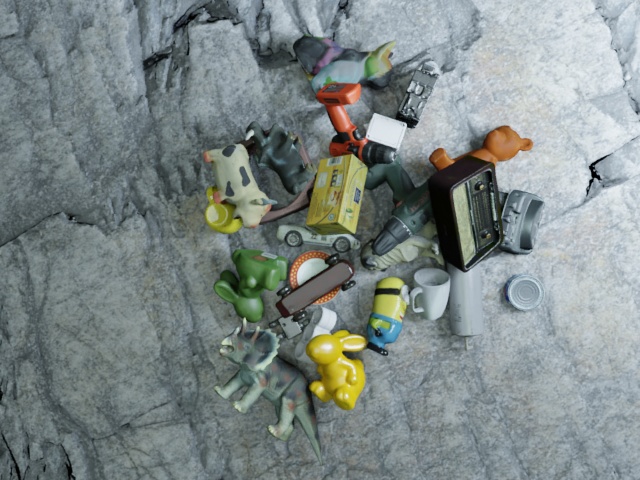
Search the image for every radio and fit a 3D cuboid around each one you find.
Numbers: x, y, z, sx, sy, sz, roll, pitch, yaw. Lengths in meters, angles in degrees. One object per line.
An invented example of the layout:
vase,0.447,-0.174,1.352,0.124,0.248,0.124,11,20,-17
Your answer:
radio,0.313,-0.057,1.137,0.131,0.073,0.229,-33,129,-16

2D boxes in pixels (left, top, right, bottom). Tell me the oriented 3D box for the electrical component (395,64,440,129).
electrical component,0.224,-0.330,1.232,0.058,0.115,0.134,24,92,1

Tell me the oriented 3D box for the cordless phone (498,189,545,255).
cordless phone,0.412,-0.051,1.241,0.184,0.088,0.146,15,92,17

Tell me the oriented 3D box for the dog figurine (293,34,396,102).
dog figurine,0.066,-0.421,1.256,0.219,0.108,0.191,-25,85,1

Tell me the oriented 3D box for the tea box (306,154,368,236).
tea box,0.039,-0.100,1.209,0.098,0.068,0.169,-2,68,39

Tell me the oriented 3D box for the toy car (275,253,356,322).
toy car,-0.011,0.113,1.265,0.202,0.053,0.089,-34,93,1

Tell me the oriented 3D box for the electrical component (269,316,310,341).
electrical component,-0.074,0.206,1.309,0.094,0.021,0.063,-28,87,5

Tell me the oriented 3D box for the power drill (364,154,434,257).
power drill,0.166,-0.094,1.203,0.232,0.085,0.207,-38,43,4

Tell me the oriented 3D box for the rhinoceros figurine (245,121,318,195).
rhinoceros figurine,-0.090,-0.190,1.206,0.112,0.073,0.190,-38,88,15

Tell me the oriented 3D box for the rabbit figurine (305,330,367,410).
rabbit figurine,0.039,0.277,1.228,0.162,0.122,0.173,-45,116,-22

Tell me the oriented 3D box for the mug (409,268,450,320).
mug,0.248,0.134,1.231,0.081,0.109,0.107,22,129,42

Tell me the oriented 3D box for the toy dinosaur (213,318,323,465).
toy dinosaur,-0.098,0.344,1.258,0.404,0.131,0.192,42,74,-21

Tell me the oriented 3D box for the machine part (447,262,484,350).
machine part,0.335,0.132,1.239,0.079,0.079,0.243,-2,90,6

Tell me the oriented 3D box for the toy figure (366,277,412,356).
toy figure,0.153,0.172,1.241,0.089,0.082,0.180,23,79,0

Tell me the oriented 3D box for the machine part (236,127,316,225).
machine part,-0.114,-0.151,1.282,0.201,0.087,0.201,-22,88,4

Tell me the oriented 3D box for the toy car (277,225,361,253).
toy car,-0.003,-0.004,1.275,0.202,0.073,0.056,6,90,6

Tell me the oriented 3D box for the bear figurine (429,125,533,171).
bear figurine,0.367,-0.194,1.210,0.196,0.131,0.120,-43,48,11

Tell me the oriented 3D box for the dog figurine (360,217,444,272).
dog figurine,0.187,-0.015,1.253,0.191,0.121,0.172,-3,56,23

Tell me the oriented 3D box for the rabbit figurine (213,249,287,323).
rabbit figurine,-0.170,0.116,1.274,0.159,0.121,0.170,14,106,0

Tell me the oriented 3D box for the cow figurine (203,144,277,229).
cow figurine,-0.176,-0.120,1.207,0.127,0.085,0.194,-15,88,12
